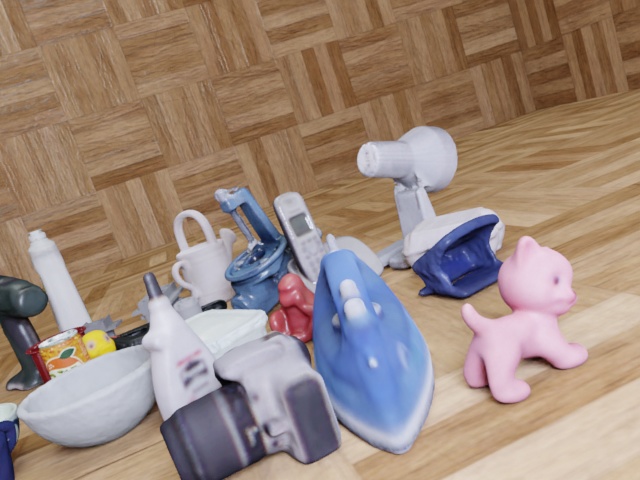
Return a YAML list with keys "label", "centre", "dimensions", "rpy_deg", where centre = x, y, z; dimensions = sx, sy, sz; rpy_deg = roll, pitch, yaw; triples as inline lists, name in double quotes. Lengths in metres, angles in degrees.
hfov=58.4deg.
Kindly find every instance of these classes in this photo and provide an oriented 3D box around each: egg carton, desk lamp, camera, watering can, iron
- label: "egg carton"
  centre: [0.205, 0.000, 0.879]
  dimensions: [0.150, 0.069, 0.107]
  rpy_deg: [-13, 11, 30]
- label: "desk lamp"
  centre: [0.154, -0.082, 0.999]
  dimensions: [0.204, 0.214, 0.117]
  rpy_deg: [-26, 13, -37]
- label: "camera"
  centre: [-0.072, 0.145, 0.506]
  dimensions: [0.137, 0.101, 0.143]
  rpy_deg: [-22, 11, -21]
- label: "watering can"
  centre: [-0.235, 0.030, 1.162]
  dimensions: [0.100, 0.194, 0.173]
  rpy_deg: [-16, 10, 14]
- label: "iron"
  centre: [0.038, 0.077, 0.552]
  dimensions: [0.118, 0.141, 0.258]
  rpy_deg: [-19, 10, 0]

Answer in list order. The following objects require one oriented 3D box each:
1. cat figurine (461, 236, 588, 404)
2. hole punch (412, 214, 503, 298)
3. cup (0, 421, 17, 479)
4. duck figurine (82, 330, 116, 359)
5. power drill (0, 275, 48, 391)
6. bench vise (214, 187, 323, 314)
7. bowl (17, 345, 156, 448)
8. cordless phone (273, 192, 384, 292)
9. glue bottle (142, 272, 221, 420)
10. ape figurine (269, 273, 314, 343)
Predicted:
- label: "cat figurine"
  centre: [0.172, 0.056, 0.490]
  dimensions: [0.128, 0.118, 0.067]
  rpy_deg: [-23, 11, -22]
- label: "hole punch"
  centre: [0.179, 0.019, 0.755]
  dimensions: [0.109, 0.091, 0.100]
  rpy_deg: [-24, 11, -26]
- label: "cup"
  centre: [-0.303, 0.225, 0.510]
  dimensions: [0.091, 0.095, 0.118]
  rpy_deg: [-16, 10, 13]
- label: "duck figurine"
  centre: [-0.327, 0.176, 0.853]
  dimensions: [0.104, 0.086, 0.078]
  rpy_deg: [-8, 15, 47]
- label: "power drill"
  centre: [-0.544, 0.155, 1.008]
  dimensions: [0.228, 0.208, 0.076]
  rpy_deg: [-12, 12, 34]
- label: "bench vise"
  centre: [-0.094, 0.002, 0.978]
  dimensions: [0.121, 0.220, 0.208]
  rpy_deg: [-12, 12, 32]
- label: "bowl"
  centre: [-0.253, 0.190, 0.669]
  dimensions: [0.167, 0.075, 0.167]
  rpy_deg: [-18, 10, 4]
- label: "cordless phone"
  centre: [0.008, 0.003, 0.885]
  dimensions: [0.148, 0.185, 0.093]
  rpy_deg: [-27, 13, -39]
- label: "glue bottle"
  centre: [-0.151, 0.115, 0.603]
  dimensions: [0.037, 0.173, 0.078]
  rpy_deg: [-11, 12, 36]
- label: "ape figurine"
  centre: [-0.031, 0.089, 0.760]
  dimensions: [0.077, 0.092, 0.076]
  rpy_deg: [-10, 13, 39]
